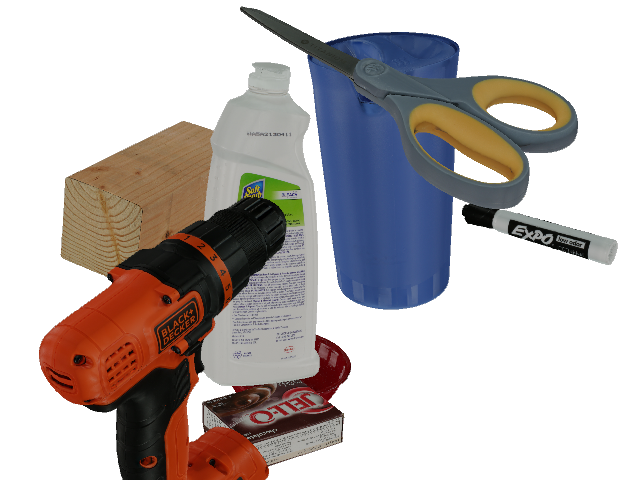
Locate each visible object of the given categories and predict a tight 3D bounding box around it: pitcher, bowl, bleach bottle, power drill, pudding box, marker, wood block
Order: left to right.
[{"bbox_3d":[-0.165,-0.044,1.099,0.090,0.091,0.205,21,29,18],"label":"wood block"},{"bbox_3d":[-0.077,0.083,0.640,0.057,0.188,0.184,18,38,33],"label":"power drill"},{"bbox_3d":[-0.041,-0.013,0.840,0.102,0.251,0.068,-4,21,-27],"label":"bleach bottle"},{"bbox_3d":[-0.047,0.178,1.047,0.113,0.039,0.090,-14,25,-31],"label":"pudding box"},{"bbox_3d":[-0.044,0.170,1.311,0.162,0.055,0.162,3,24,-2],"label":"bowl"},{"bbox_3d":[0.065,-0.068,0.994,0.149,0.243,0.145,-20,30,-30],"label":"pitcher"},{"bbox_3d":[0.160,-0.007,0.794,0.121,0.020,0.020,19,10,32],"label":"marker"}]

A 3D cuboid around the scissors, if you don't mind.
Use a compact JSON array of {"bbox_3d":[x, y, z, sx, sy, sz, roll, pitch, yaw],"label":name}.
[{"bbox_3d":[0.047,-0.084,0.540,0.096,0.016,0.202,-21,47,-22],"label":"scissors"}]
